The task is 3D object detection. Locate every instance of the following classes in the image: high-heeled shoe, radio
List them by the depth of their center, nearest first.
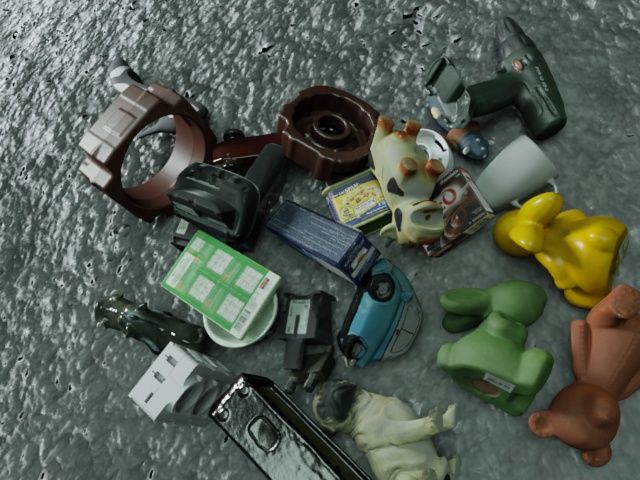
[{"bbox_3d":[-0.035,0.277,0.712,0.230,0.131,0.073,37,83,25],"label":"radio"},{"bbox_3d":[-0.318,-0.297,1.052,0.145,0.086,0.249,-26,68,-1],"label":"high-heeled shoe"}]

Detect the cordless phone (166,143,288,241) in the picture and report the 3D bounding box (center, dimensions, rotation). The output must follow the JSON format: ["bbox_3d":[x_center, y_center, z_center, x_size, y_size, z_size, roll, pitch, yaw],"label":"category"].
[{"bbox_3d":[-0.144,-0.101,0.871,0.147,0.088,0.184,21,64,22],"label":"cordless phone"}]

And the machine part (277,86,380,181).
[{"bbox_3d":[0.017,-0.177,0.887,0.179,0.056,0.179,6,55,-9],"label":"machine part"}]

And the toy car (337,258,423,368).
[{"bbox_3d":[0.093,0.112,0.764,0.103,0.109,0.161,21,83,-3],"label":"toy car"}]

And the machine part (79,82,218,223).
[{"bbox_3d":[-0.287,-0.146,0.912,0.087,0.201,0.201,32,80,28],"label":"machine part"}]

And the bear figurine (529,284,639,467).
[{"bbox_3d":[0.351,0.170,0.656,0.120,0.132,0.196,32,73,9],"label":"bear figurine"}]

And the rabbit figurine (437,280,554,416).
[{"bbox_3d":[0.240,0.125,0.729,0.159,0.121,0.170,17,56,27],"label":"rabbit figurine"}]

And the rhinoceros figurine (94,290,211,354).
[{"bbox_3d":[-0.263,0.141,0.840,0.190,0.112,0.073,19,77,13],"label":"rhinoceros figurine"}]

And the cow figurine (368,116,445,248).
[{"bbox_3d":[0.123,-0.073,0.781,0.085,0.127,0.195,-3,51,-19],"label":"cow figurine"}]

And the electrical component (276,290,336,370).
[{"bbox_3d":[-0.022,0.136,0.801,0.075,0.047,0.119,-10,64,31],"label":"electrical component"}]

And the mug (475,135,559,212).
[{"bbox_3d":[0.294,-0.083,0.803,0.107,0.080,0.110,-38,68,16],"label":"mug"}]

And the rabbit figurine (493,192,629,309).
[{"bbox_3d":[0.313,0.006,0.734,0.173,0.162,0.122,23,88,40],"label":"rabbit figurine"}]

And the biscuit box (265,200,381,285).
[{"bbox_3d":[-0.002,-0.002,0.811,0.063,0.059,0.203,-53,39,-8],"label":"biscuit box"}]

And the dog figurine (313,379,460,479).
[{"bbox_3d":[0.078,0.279,0.712,0.191,0.121,0.172,-3,66,30],"label":"dog figurine"}]

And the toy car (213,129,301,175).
[{"bbox_3d":[-0.088,-0.159,0.945,0.202,0.053,0.089,-8,63,7],"label":"toy car"}]

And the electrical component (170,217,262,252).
[{"bbox_3d":[-0.171,-0.023,0.911,0.134,0.058,0.115,13,75,19],"label":"electrical component"}]

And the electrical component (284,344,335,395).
[{"bbox_3d":[-0.013,0.187,0.784,0.063,0.021,0.094,-16,23,33],"label":"electrical component"}]

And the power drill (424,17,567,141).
[{"bbox_3d":[0.271,-0.253,0.847,0.207,0.086,0.232,-12,69,-27],"label":"power drill"}]

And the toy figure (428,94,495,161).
[{"bbox_3d":[0.227,-0.188,0.872,0.064,0.057,0.154,-26,69,10],"label":"toy figure"}]
